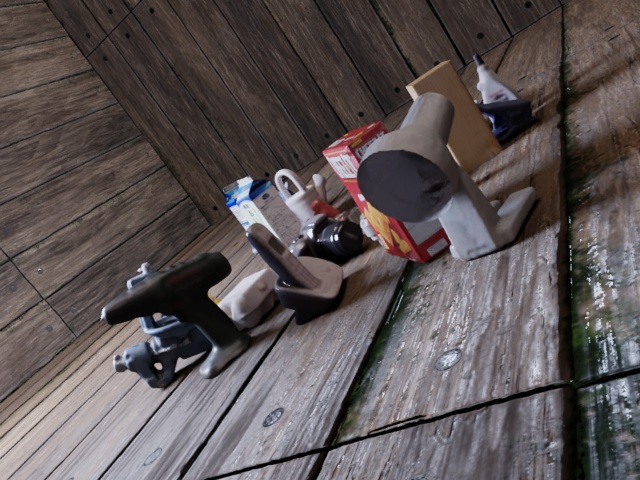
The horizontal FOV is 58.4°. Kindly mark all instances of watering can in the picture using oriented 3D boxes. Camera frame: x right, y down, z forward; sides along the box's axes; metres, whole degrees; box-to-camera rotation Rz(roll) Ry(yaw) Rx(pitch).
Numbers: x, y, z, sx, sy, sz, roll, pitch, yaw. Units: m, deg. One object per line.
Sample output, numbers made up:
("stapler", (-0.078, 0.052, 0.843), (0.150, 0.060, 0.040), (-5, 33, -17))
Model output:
("watering can", (-0.045, -0.106, 1.505), (0.100, 0.194, 0.173), (-26, 15, 37))

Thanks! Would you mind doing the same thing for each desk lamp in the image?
("desk lamp", (0.164, -0.078, 0.750), (0.117, 0.214, 0.204), (-23, 17, 45))

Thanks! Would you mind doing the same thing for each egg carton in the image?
("egg carton", (-0.138, 0.121, 1.163), (0.107, 0.069, 0.150), (-25, 15, 41))

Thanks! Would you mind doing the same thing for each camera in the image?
("camera", (0.010, 0.004, 1.138), (0.143, 0.101, 0.136), (-41, 13, -29))

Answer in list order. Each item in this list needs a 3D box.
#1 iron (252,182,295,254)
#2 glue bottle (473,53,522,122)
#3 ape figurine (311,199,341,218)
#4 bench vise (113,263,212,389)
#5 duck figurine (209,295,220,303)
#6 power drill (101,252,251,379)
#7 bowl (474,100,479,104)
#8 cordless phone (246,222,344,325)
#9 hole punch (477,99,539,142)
("iron", (-0.148, -0.067, 1.770), (0.257, 0.141, 0.119), (-29, 13, 25))
("glue bottle", (0.386, -0.337, 1.273), (0.078, 0.173, 0.037), (-31, 13, 20))
("ape figurine", (0.013, -0.061, 1.416), (0.076, 0.092, 0.078), (-24, 16, 42))
("bench vise", (-0.326, 0.168, 1.124), (0.208, 0.220, 0.121), (-41, 13, -26))
("duck figurine", (-0.230, 0.157, 1.238), (0.078, 0.086, 0.104), (-39, 12, -21))
("power drill", (-0.231, 0.137, 1.013), (0.230, 0.208, 0.075), (-40, 13, -24))
("bowl", (0.327, -0.265, 1.394), (0.167, 0.075, 0.167), (-33, 12, 8))
("cordless phone", (-0.045, 0.033, 0.965), (0.094, 0.185, 0.147), (-31, 12, 16))
("hole punch", (0.384, -0.266, 1.197), (0.101, 0.091, 0.108), (-34, 12, 4))
